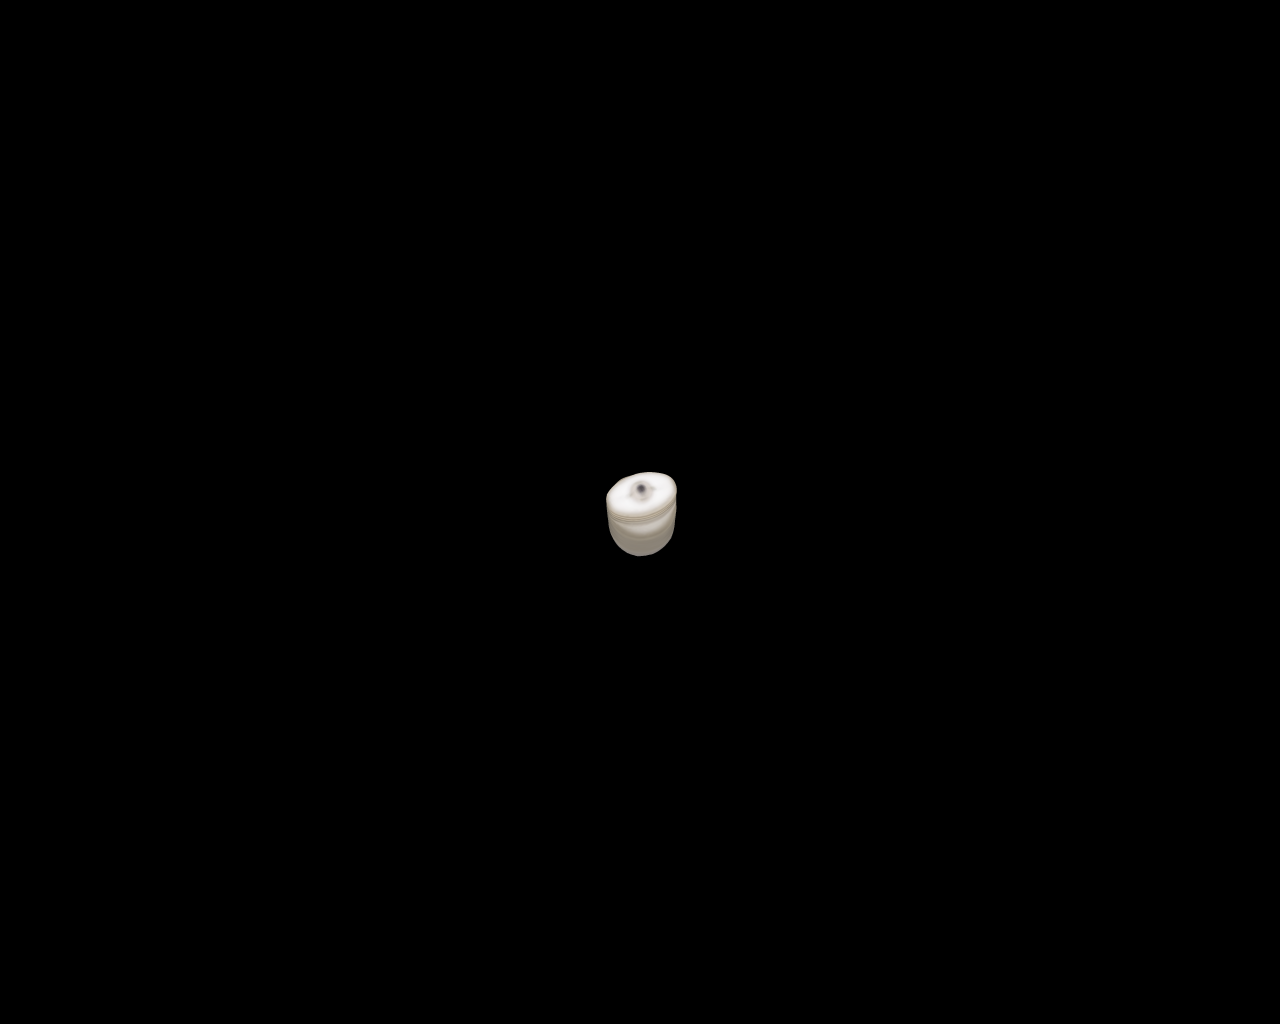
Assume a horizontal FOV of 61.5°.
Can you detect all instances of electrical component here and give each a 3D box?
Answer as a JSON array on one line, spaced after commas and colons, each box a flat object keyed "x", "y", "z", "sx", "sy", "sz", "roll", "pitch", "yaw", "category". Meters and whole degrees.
[{"x": 0.001, "y": -0.003, "z": 0.650, "sx": 0.043, "sy": 0.043, "sz": 0.081, "roll": 0, "pitch": -16, "yaw": 0, "category": "electrical component"}]
